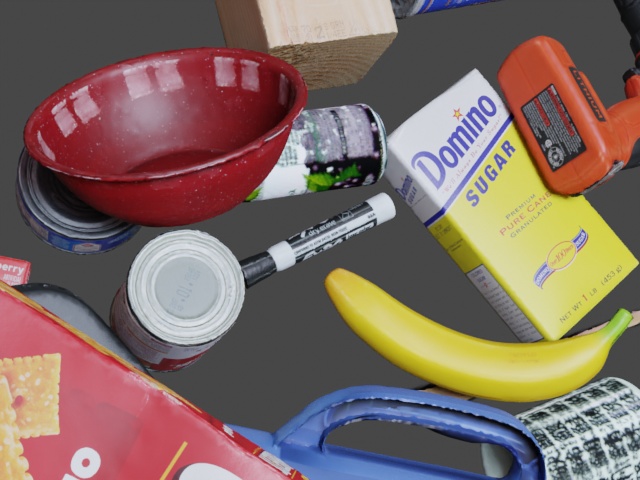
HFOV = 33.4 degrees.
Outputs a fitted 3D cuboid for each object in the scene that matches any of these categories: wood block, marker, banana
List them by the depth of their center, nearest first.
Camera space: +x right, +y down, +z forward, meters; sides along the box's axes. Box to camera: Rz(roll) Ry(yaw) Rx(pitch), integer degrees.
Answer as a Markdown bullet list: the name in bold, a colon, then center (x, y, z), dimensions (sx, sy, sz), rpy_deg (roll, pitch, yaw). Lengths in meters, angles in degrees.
- **banana**: center (0.096, 0.066, 0.688), dimensions (0.198, 0.037, 0.069), rpy_deg (8, 80, 7)
- **marker**: center (-0.005, 0.001, 0.704), dimensions (0.121, 0.020, 0.020), rpy_deg (-26, 84, -20)
- **wood block**: center (-0.027, -0.210, 0.714), dimensions (0.090, 0.091, 0.206), rpy_deg (-11, 79, -18)

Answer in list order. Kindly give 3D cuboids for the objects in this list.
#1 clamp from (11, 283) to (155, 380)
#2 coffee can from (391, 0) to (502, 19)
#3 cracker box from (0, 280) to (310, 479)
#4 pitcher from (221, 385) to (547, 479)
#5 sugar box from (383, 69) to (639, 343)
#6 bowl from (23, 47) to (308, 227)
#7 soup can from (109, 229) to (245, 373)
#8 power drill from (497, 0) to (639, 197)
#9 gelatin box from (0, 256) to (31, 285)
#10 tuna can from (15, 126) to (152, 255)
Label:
- **clamp**: center (-0.195, 0.070, 0.589), dimensions (0.209, 0.036, 0.164), rpy_deg (25, 70, -20)
- **coffee can**: center (0.111, -0.217, 0.746), dimensions (0.140, 0.103, 0.103), rpy_deg (-13, 80, -18)
- **cracker box**: center (-0.135, 0.128, 0.505), dimensions (0.214, 0.072, 0.164), rpy_deg (32, 83, 6)
- **pitcher**: center (0.005, 0.167, 0.605), dimensions (0.242, 0.145, 0.149), rpy_deg (16, 56, -8)
- **sugar box**: center (0.125, -0.021, 0.731), dimensions (0.093, 0.048, 0.176), rpy_deg (-39, 90, -21)
- **bowl**: center (-0.084, -0.054, 0.614), dimensions (0.162, 0.162, 0.055), rpy_deg (-20, 125, -19)
- **soup can**: center (-0.086, 0.038, 0.628), dimensions (0.068, 0.102, 0.068), rpy_deg (4, 75, -15)
- **power drill**: center (0.216, -0.113, 0.752), dimensions (0.187, 0.057, 0.184), rpy_deg (-15, 73, -33)
- **gelatin box**: center (-0.223, 0.041, 0.627), dimensions (0.089, 0.030, 0.073), rpy_deg (13, 73, -12)
- **tuna can**: center (-0.146, -0.036, 0.667), dimensions (0.086, 0.034, 0.086), rpy_deg (4, 74, -15)
